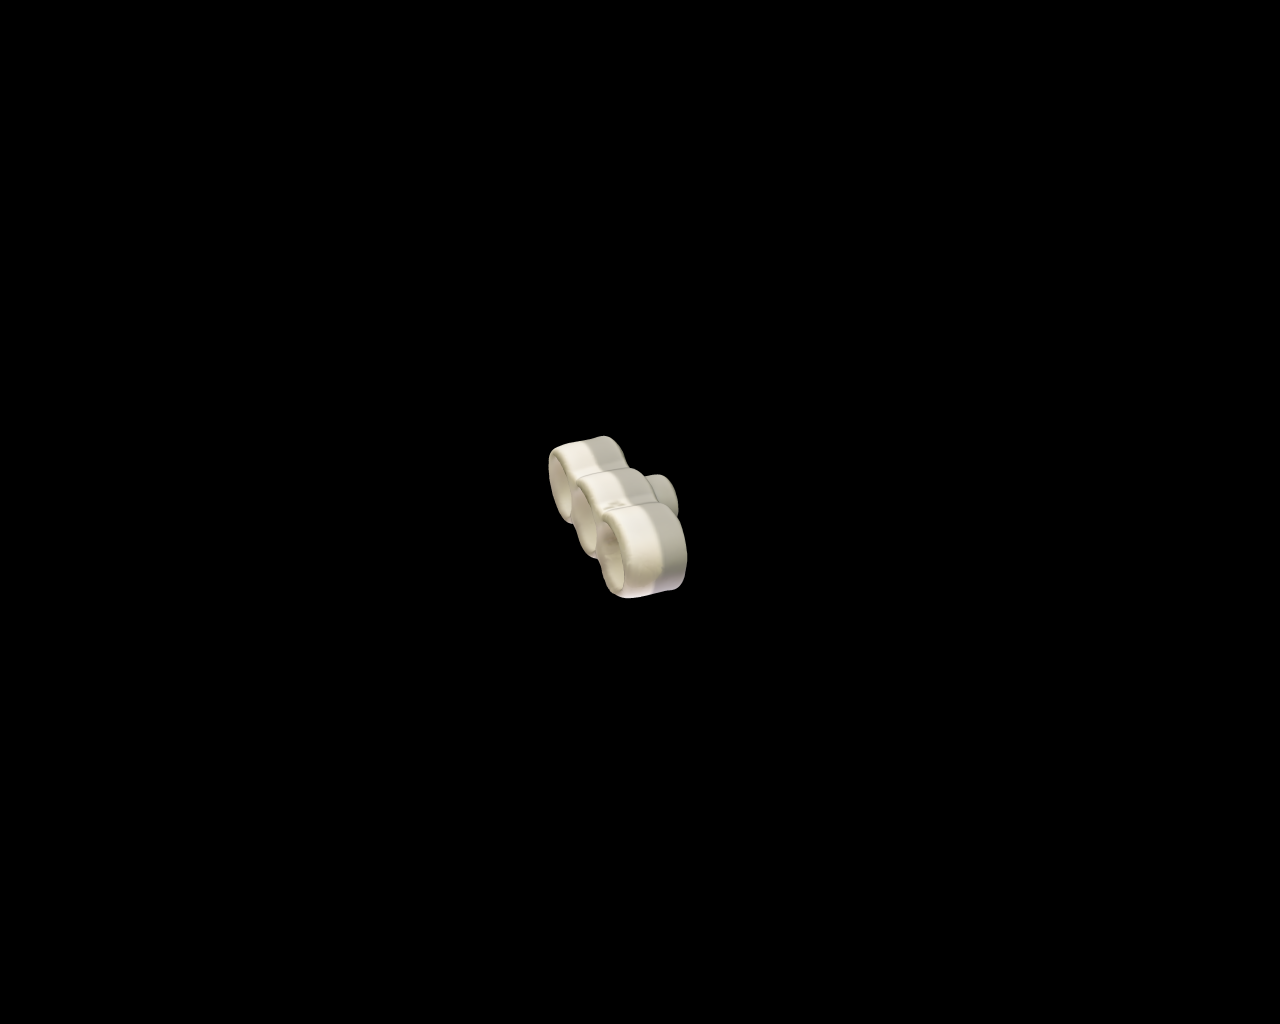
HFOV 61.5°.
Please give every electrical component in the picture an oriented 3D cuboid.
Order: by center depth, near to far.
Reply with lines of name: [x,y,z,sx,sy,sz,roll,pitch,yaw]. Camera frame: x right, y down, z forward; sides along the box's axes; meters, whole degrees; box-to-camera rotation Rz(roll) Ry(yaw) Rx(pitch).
electrical component: [0.001,-0.003,0.650,0.074,0.052,0.138,-12,33,-19]
